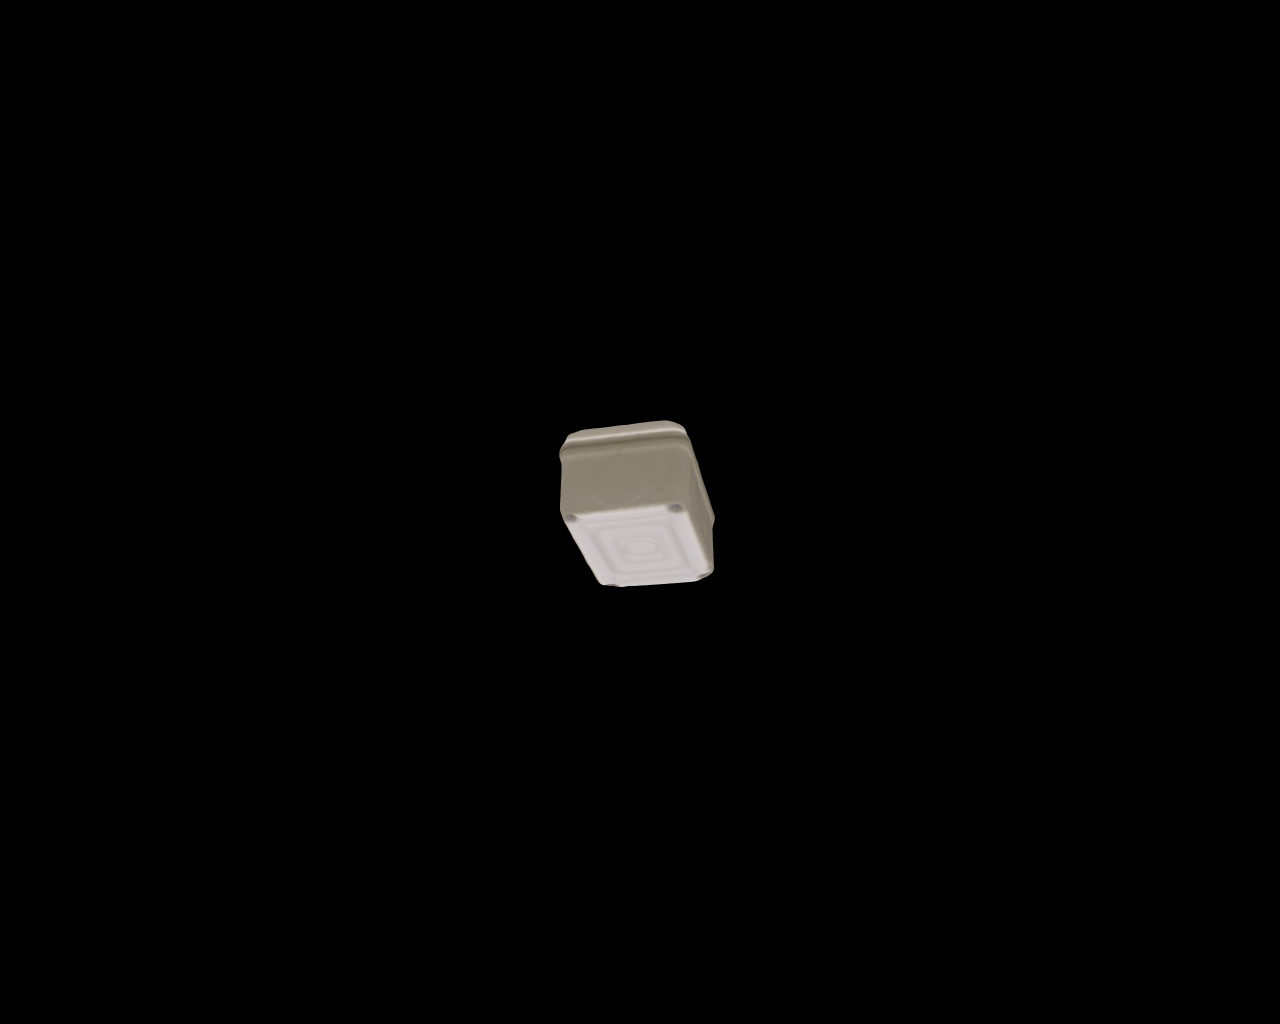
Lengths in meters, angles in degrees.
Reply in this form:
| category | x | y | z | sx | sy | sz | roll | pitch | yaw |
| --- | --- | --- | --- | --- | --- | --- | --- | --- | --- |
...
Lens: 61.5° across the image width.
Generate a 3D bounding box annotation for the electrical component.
| category | x | y | z | sx | sy | sz | roll | pitch | yaw |
| --- | --- | --- | --- | --- | --- | --- | --- | --- | --- |
| electrical component | 0.001 | -0.003 | 0.650 | 0.078 | 0.057 | 0.113 | -5 | -28 | 10 |
